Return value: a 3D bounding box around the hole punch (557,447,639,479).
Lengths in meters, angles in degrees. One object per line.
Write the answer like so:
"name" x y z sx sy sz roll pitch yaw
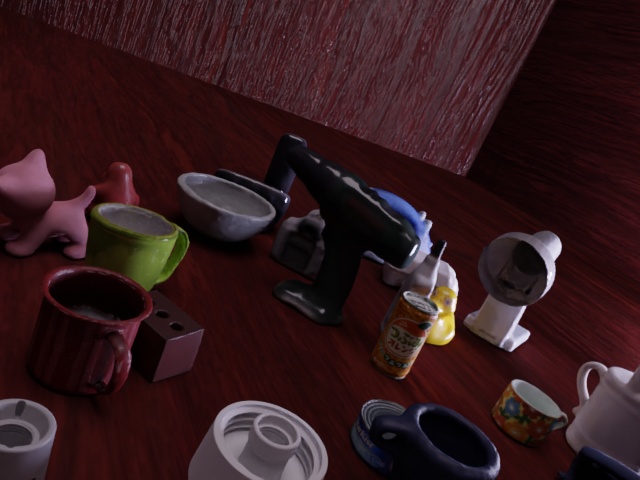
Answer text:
"hole punch" 0.321 0.273 0.624 0.108 0.091 0.101 34 20 29

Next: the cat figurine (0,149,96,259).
"cat figurine" -0.318 -0.043 0.655 0.067 0.118 0.128 36 21 34

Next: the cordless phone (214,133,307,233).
"cordless phone" -0.112 -0.122 1.048 0.148 0.185 0.094 21 17 -12

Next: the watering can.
"watering can" 0.426 0.217 0.755 0.172 0.194 0.101 33 19 27

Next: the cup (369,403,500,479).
"cup" 0.086 0.204 0.505 0.118 0.095 0.091 20 18 -13

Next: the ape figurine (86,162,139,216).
"ape figurine" -0.288 -0.067 0.807 0.078 0.092 0.076 14 20 -31

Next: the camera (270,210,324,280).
"camera" 0.009 0.004 0.983 0.143 0.101 0.137 27 17 10

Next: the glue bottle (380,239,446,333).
"glue bottle" 0.139 0.075 0.825 0.037 0.173 0.078 23 17 -5

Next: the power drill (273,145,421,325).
"power drill" 0.016 0.003 0.813 0.229 0.208 0.076 29 18 15

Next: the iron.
"iron" 0.144 -0.031 1.198 0.258 0.141 0.118 22 17 -7

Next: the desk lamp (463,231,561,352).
"desk lamp" 0.343 0.081 1.012 0.117 0.213 0.204 33 19 27

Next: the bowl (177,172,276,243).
"bowl" -0.161 -0.043 0.936 0.167 0.075 0.167 22 17 -7

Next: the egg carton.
"egg carton" 0.191 0.066 1.097 0.150 0.069 0.107 25 17 0

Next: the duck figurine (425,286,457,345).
"duck figurine" 0.193 0.115 0.926 0.077 0.086 0.105 35 20 32
